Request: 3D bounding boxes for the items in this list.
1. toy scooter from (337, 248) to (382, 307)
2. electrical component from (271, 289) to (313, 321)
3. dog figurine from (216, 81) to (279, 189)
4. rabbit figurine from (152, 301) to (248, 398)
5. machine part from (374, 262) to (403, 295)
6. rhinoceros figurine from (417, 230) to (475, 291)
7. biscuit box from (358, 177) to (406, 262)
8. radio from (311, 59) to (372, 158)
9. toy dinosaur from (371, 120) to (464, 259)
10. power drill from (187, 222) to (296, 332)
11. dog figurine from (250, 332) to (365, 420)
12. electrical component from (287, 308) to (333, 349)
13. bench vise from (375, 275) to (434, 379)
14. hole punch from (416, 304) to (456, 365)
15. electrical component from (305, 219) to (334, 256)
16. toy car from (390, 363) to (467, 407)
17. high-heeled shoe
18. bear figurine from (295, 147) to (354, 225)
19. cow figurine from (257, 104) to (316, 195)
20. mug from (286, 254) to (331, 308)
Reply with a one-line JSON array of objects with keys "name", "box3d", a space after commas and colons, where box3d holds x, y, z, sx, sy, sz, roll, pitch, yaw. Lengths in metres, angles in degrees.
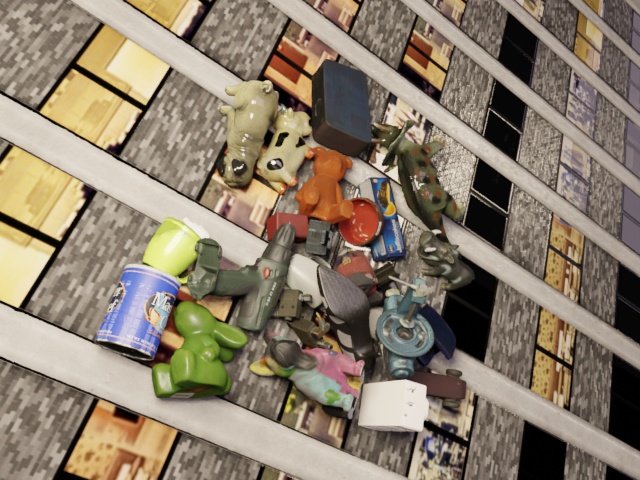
[{"name": "toy scooter", "box3d": [0.080, 0.067, 1.187, 0.183, 0.075, 0.135, 45, 22, -61]}, {"name": "electrical component", "box3d": [-0.060, 0.133, 1.098, 0.021, 0.094, 0.063, 44, 47, -57]}, {"name": "dog figurine", "box3d": [-0.146, -0.216, 1.116, 0.121, 0.172, 0.190, 7, 63, -18]}, {"name": "rabbit figurine", "box3d": [-0.213, 0.189, 0.973, 0.159, 0.121, 0.170, 10, 54, -32]}, {"name": "machine part", "box3d": [0.172, 0.124, 1.269, 0.084, 0.039, 0.139, -21, 84, -39]}, {"name": "rhinoceros figurine", "box3d": [0.306, 0.052, 1.330, 0.190, 0.112, 0.073, 42, 59, -22]}, {"name": "biscuit box", "box3d": [0.149, -0.049, 1.299, 0.063, 0.059, 0.202, -3, 76, -32]}, {"name": "radio", "box3d": [0.049, -0.322, 1.302, 0.131, 0.073, 0.229, 14, 56, -26]}, {"name": "toy dinosaur", "box3d": [0.249, -0.138, 1.331, 0.192, 0.131, 0.405, -11, 76, -43]}, {"name": "power drill", "box3d": [-0.146, 0.054, 1.033, 0.207, 0.086, 0.232, 21, 82, -54]}, {"name": "dog figurine", "box3d": [-0.024, 0.264, 1.073, 0.219, 0.191, 0.108, 18, 64, 13]}, {"name": "electrical component", "box3d": [-0.020, 0.181, 1.103, 0.045, 0.102, 0.078, -49, 124, -26]}, {"name": "bench vise", "box3d": [0.179, 0.156, 1.114, 0.129, 0.240, 0.224, 15, 44, 3]}, {"name": "hole punch", "box3d": [0.266, 0.218, 1.266, 0.142, 0.092, 0.116, 47, 53, -6]}, {"name": "electrical component", "box3d": [-0.002, -0.003, 1.133, 0.048, 0.119, 0.074, 8, 91, 10]}, {"name": "toy car", "box3d": [0.249, 0.331, 1.237, 0.202, 0.053, 0.089, 14, 72, -22]}, {"name": "high-heeled shoe", "box3d": [0.047, 0.164, 1.118, 0.086, 0.145, 0.248, -30, 90, -26]}, {"name": "bear figurine", "box3d": [0.022, -0.132, 1.211, 0.120, 0.132, 0.196, 23, 69, -12]}, {"name": "cow figurine", "box3d": [-0.078, -0.214, 1.207, 0.127, 0.085, 0.195, 40, 59, -21]}, {"name": "mug", "box3d": [-0.023, 0.073, 1.145, 0.107, 0.081, 0.109, 39, 53, -9]}]
